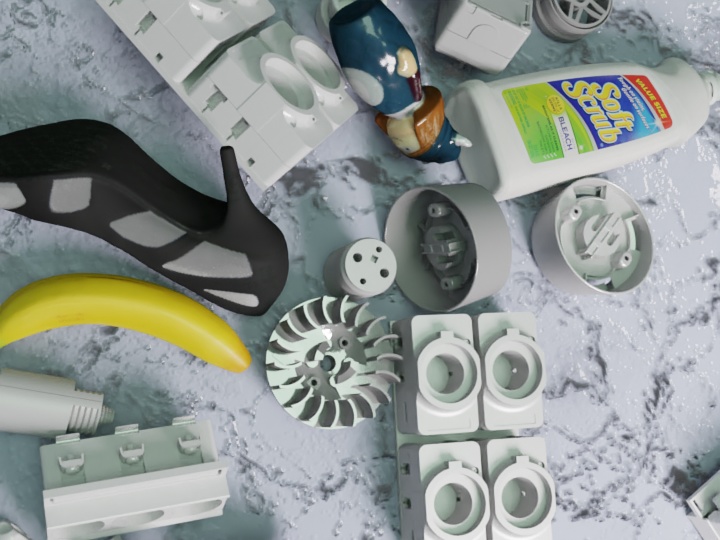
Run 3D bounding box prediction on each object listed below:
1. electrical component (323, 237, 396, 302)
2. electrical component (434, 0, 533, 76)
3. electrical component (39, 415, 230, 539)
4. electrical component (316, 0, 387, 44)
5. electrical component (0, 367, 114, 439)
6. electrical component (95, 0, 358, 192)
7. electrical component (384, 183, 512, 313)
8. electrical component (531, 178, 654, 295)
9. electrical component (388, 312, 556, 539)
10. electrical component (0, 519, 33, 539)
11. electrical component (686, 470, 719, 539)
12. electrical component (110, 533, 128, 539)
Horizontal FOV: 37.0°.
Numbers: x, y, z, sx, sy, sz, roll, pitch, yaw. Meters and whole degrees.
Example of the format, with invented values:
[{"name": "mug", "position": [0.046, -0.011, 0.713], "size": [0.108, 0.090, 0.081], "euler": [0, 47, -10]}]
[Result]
[{"name": "electrical component", "position": [0.000, 0.000, 0.828], "size": [0.045, 0.055, 0.045], "euler": [2, 82, -17]}, {"name": "electrical component", "position": [0.101, -0.213, 0.881], "size": [0.062, 0.061, 0.096], "euler": [22, 48, -13]}, {"name": "electrical component", "position": [-0.159, 0.146, 0.752], "size": [0.121, 0.078, 0.063], "euler": [-7, 63, -18]}, {"name": "electrical component", "position": [-0.008, -0.206, 0.853], "size": [0.045, 0.055, 0.045], "euler": [2, 82, -17]}, {"name": "electrical component", "position": [-0.213, 0.096, 0.753], "size": [0.081, 0.043, 0.043], "euler": [12, 79, -16]}, {"name": "electrical component", "position": [-0.092, -0.162, 0.789], "size": [0.186, 0.060, 0.105], "euler": [49, 31, -6]}, {"name": "electrical component", "position": [0.070, -0.019, 0.833], "size": [0.064, 0.099, 0.099], "euler": [-13, 87, -25]}, {"name": "electrical component", "position": [0.193, -0.026, 0.888], "size": [0.099, 0.064, 0.099], "euler": [2, 82, -17]}, {"name": "electrical component", "position": [0.087, 0.128, 0.835], "size": [0.105, 0.060, 0.186], "euler": [-1, 83, -18]}, {"name": "electrical component", "position": [-0.253, 0.202, 0.731], "size": [0.035, 0.035, 0.061], "euler": [41, 75, -8]}, {"name": "electrical component", "position": [0.347, 0.190, 0.908], "size": [0.121, 0.063, 0.078], "euler": [-35, 94, -19]}, {"name": "electrical component", "position": [-0.156, 0.222, 0.743], "size": [0.081, 0.042, 0.063], "euler": [6, 98, 10]}]
